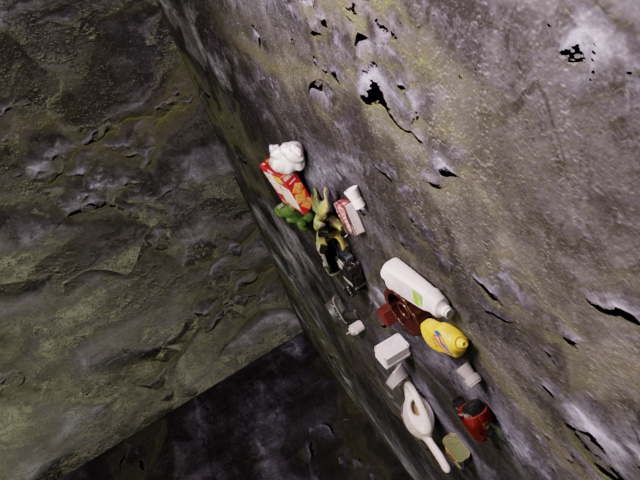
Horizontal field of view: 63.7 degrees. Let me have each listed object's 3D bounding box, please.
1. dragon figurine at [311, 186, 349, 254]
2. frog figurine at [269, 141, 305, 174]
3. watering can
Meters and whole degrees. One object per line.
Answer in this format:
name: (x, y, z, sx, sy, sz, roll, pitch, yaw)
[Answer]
dragon figurine: (0.006, -0.094, 1.859, 0.248, 0.123, 0.400, -120, 19, -44)
frog figurine: (-0.107, -0.289, 1.826, 0.136, 0.123, 0.160, 30, 175, -33)
watering can: (0.395, 0.719, 1.977, 0.219, 0.104, 0.354, 85, 166, -61)
